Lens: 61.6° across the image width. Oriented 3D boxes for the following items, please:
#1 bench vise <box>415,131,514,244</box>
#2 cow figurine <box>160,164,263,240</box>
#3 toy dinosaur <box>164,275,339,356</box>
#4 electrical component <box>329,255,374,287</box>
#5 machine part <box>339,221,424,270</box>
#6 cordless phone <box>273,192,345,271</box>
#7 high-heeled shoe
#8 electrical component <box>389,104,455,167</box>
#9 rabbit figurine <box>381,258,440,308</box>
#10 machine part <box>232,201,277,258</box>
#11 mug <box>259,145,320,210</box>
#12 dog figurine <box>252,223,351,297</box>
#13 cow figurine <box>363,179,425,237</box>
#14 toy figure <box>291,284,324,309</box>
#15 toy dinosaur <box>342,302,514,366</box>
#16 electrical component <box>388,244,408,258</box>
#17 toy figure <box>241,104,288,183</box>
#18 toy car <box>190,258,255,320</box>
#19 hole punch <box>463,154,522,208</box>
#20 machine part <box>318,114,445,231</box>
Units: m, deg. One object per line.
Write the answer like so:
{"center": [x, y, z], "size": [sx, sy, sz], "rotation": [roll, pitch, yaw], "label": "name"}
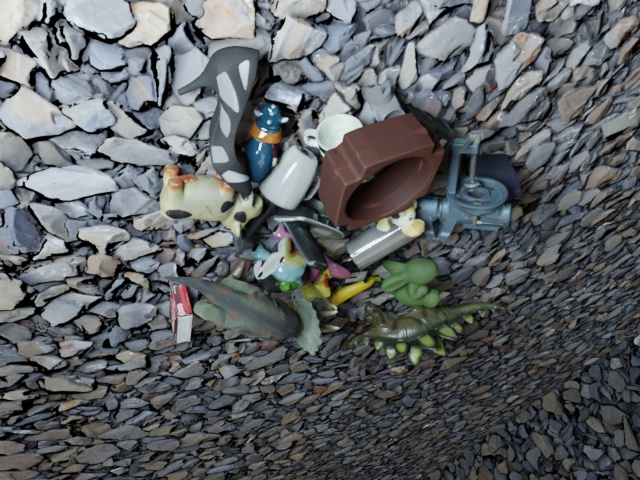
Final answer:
{"center": [0.276, -0.107, 1.074], "size": [0.224, 0.129, 0.240], "rotation": [14, 130, 24], "label": "bench vise"}
{"center": [-0.195, -0.066, 0.985], "size": [0.195, 0.086, 0.127], "rotation": [0, 131, -30], "label": "cow figurine"}
{"center": [-0.118, 0.154, 1.112], "size": [0.192, 0.131, 0.404], "rotation": [8, 172, 37], "label": "toy dinosaur"}
{"center": [0.065, 0.077, 1.313], "size": [0.119, 0.048, 0.074], "rotation": [-6, 139, -20], "label": "electrical component"}
{"center": [0.147, -0.004, 1.236], "size": [0.243, 0.079, 0.079], "rotation": [-32, 141, 12], "label": "machine part"}
{"center": [-0.002, -0.003, 1.075], "size": [0.146, 0.184, 0.088], "rotation": [22, 120, -42], "label": "cordless phone"}
{"center": [-0.120, -0.186, 0.864], "size": [0.145, 0.086, 0.248], "rotation": [-19, 131, 11], "label": "high-heeled shoe"}
{"center": [0.174, -0.194, 1.037], "size": [0.134, 0.058, 0.115], "rotation": [11, 129, -36], "label": "electrical component"}
{"center": [0.236, 0.088, 1.362], "size": [0.159, 0.121, 0.170], "rotation": [6, 154, -2], "label": "rabbit figurine"}
{"center": [-0.129, -0.032, 1.074], "size": [0.039, 0.084, 0.139], "rotation": [36, 107, -23], "label": "machine part"}
{"center": [-0.042, -0.117, 1.004], "size": [0.109, 0.081, 0.107], "rotation": [17, 119, -34], "label": "mug"}
{"center": [-0.029, 0.068, 1.161], "size": [0.219, 0.192, 0.108], "rotation": [31, 112, -29], "label": "dog figurine"}
{"center": [0.139, -0.071, 1.088], "size": [0.068, 0.168, 0.098], "rotation": [-36, 137, -42], "label": "cow figurine"}
{"center": [-0.034, 0.172, 1.354], "size": [0.089, 0.082, 0.180], "rotation": [-19, 139, -24], "label": "toy figure"}
{"center": [0.285, 0.231, 1.489], "size": [0.472, 0.199, 0.105], "rotation": [-22, 146, 1], "label": "toy dinosaur"}
{"center": [0.176, 0.013, 1.314], "size": [0.063, 0.021, 0.094], "rotation": [-36, 141, 17], "label": "electrical component"}
{"center": [-0.100, -0.171, 0.928], "size": [0.064, 0.058, 0.154], "rotation": [-4, 134, -32], "label": "toy figure"}
{"center": [-0.220, 0.115, 1.216], "size": [0.089, 0.053, 0.202], "rotation": [18, 128, -37], "label": "toy car"}
{"center": [0.372, -0.126, 1.178], "size": [0.142, 0.116, 0.092], "rotation": [-7, 132, -20], "label": "hole punch"}
{"center": [0.103, -0.117, 0.946], "size": [0.201, 0.087, 0.200], "rotation": [-22, 155, -17], "label": "machine part"}
